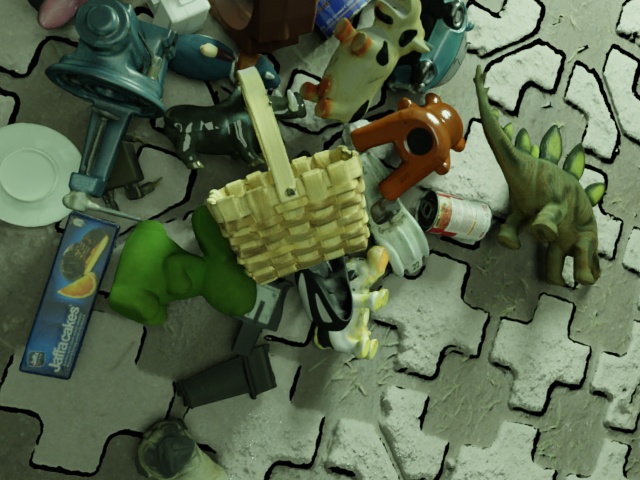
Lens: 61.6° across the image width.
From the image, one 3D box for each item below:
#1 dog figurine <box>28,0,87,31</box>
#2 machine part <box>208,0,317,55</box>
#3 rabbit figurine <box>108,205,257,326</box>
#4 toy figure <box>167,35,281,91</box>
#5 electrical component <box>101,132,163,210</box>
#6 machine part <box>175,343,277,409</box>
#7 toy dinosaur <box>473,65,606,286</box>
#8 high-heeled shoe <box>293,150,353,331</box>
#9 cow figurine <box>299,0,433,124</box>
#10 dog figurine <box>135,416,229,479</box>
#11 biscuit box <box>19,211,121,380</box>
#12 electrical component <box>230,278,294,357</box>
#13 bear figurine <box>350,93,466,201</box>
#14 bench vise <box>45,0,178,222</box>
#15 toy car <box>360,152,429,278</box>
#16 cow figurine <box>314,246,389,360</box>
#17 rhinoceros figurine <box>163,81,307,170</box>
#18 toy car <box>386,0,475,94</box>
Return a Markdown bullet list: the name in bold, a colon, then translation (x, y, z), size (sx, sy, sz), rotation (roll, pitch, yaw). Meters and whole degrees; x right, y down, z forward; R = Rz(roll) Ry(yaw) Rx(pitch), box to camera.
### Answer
- **dog figurine**: translation (-0.257, -0.339, 0.625), size (0.219, 0.192, 0.108), rotation (-49, 113, -28)
- **machine part**: translation (-0.080, -0.350, 0.652), size (0.087, 0.201, 0.201), rotation (-22, 144, -22)
- **rabbit figurine**: translation (-0.163, 0.044, 0.699), size (0.170, 0.121, 0.159), rotation (11, 66, -5)
- **toy figure**: translation (-0.126, -0.238, 0.726), size (0.154, 0.064, 0.057), rotation (5, 109, -24)
- **electrical component**: translation (-0.258, -0.093, 0.699), size (0.078, 0.045, 0.102), rotation (-22, 97, 11)
- **machine part**: translation (-0.131, 0.198, 0.755), size (0.139, 0.039, 0.084), rotation (-12, 101, -20)
- **toy dinosaur**: translation (0.362, -0.072, 0.869), size (0.470, 0.105, 0.198), rotation (40, 63, -32)
- **high-heeled shoe**: translation (-0.002, -0.002, 0.736), size (0.086, 0.145, 0.248), rotation (-7, 96, -20)
- **cow figurine**: translation (0.072, -0.248, 0.738), size (0.127, 0.086, 0.194), rotation (7, 124, -48)
- **dog figurine**: translation (-0.189, 0.353, 0.718), size (0.190, 0.121, 0.172), rotation (37, 76, -2)
- **biscuit box**: translation (-0.312, 0.068, 0.674), size (0.063, 0.059, 0.202), rotation (18, 86, -19)
- **electrical component**: translation (-0.091, 0.102, 0.759), size (0.075, 0.048, 0.119), rotation (20, 86, -19)
- **bear figurine**: translation (0.142, -0.149, 0.796), size (0.132, 0.196, 0.120), rotation (-28, 97, 22)
- **bench vise**: translation (-0.234, -0.145, 0.602), size (0.129, 0.224, 0.240), rotation (16, 84, -17)
- **toy car**: translation (0.099, -0.036, 0.817), size (0.073, 0.056, 0.201), rotation (-35, 102, -15)
- **cow figurine**: translation (0.048, 0.086, 0.795), size (0.098, 0.068, 0.167), rotation (10, 85, 24)
- **rhinoceros figurine**: translation (-0.111, -0.154, 0.721), size (0.190, 0.073, 0.112), rotation (-13, 107, -15)
- **toy car**: translation (0.173, -0.288, 0.814), size (0.103, 0.109, 0.161), rotation (17, 95, -41)
